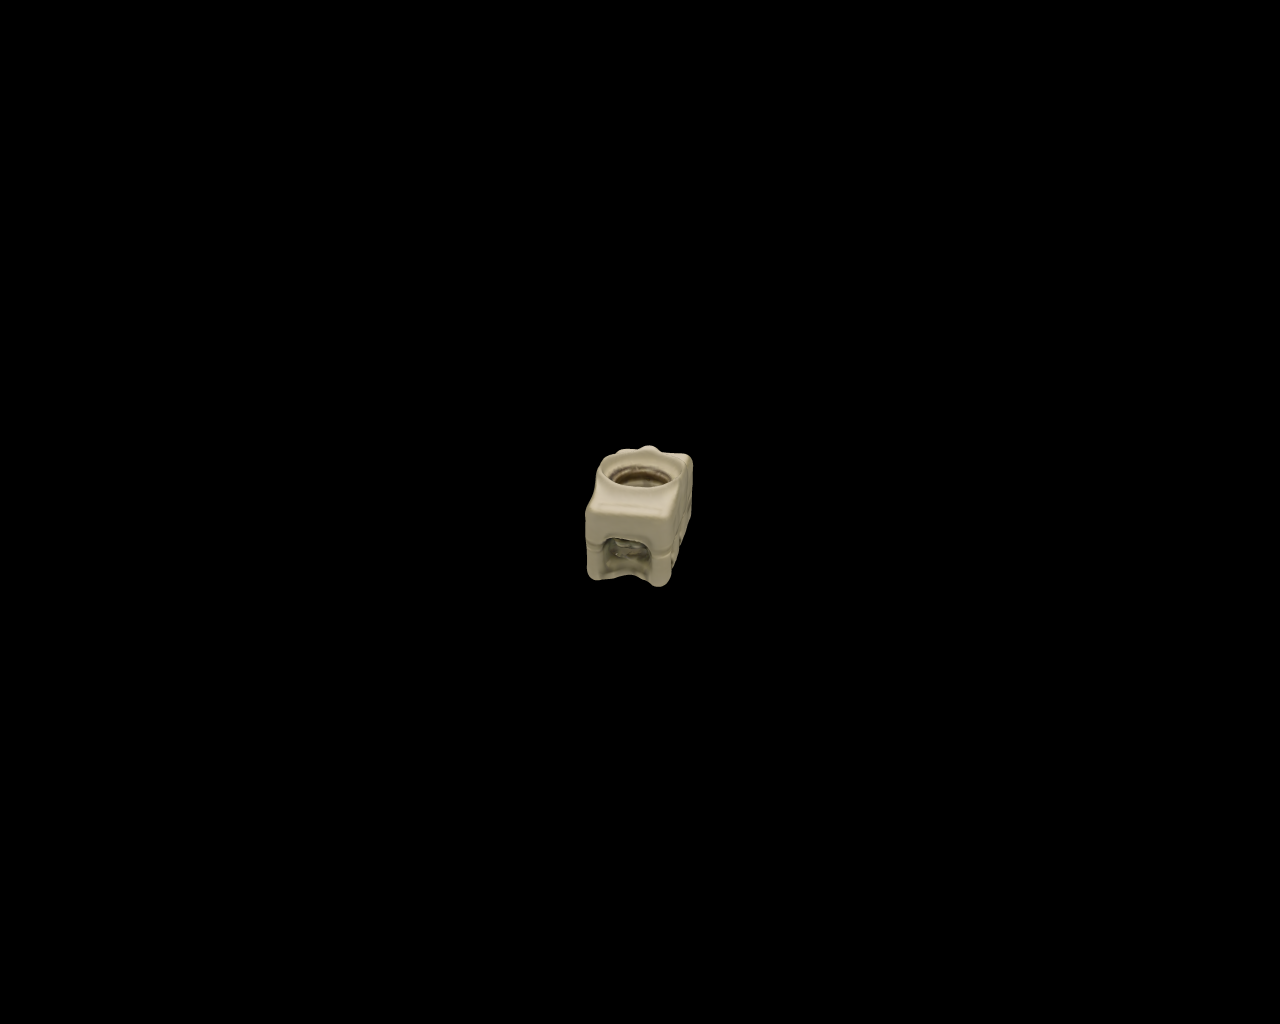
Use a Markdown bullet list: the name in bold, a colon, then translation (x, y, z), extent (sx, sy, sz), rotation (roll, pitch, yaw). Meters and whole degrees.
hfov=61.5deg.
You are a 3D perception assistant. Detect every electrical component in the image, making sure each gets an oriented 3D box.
- **electrical component**: translation (0.001, -0.003, 0.650), extent (0.050, 0.055, 0.090), rotation (5, 29, 10)
